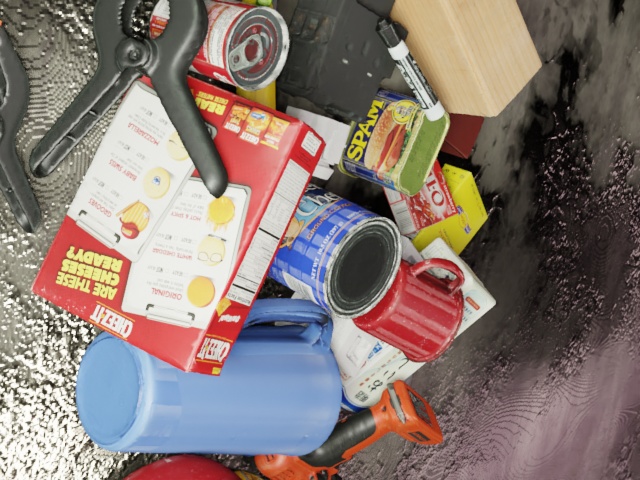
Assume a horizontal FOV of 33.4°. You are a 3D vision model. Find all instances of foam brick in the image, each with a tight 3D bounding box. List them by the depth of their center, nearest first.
[{"bbox_3d":[0.140,-0.134,1.203,0.078,0.051,0.053,29,85,-52],"label":"foam brick"}]

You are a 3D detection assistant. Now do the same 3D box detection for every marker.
[{"bbox_3d":[0.087,-0.166,1.037,0.020,0.020,0.121,-50,125,-20],"label":"marker"}]

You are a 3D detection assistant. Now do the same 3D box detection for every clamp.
[{"bbox_3d":[-0.259,-0.076,0.775,0.120,0.039,0.171,-21,118,-49],"label":"clamp"},{"bbox_3d":[-0.147,-0.136,0.832,0.036,0.165,0.210,24,67,-76],"label":"clamp"}]

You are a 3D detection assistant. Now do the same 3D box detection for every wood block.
[{"bbox_3d":[0.132,-0.234,1.075,0.090,0.091,0.206,-47,126,-22],"label":"wood block"}]

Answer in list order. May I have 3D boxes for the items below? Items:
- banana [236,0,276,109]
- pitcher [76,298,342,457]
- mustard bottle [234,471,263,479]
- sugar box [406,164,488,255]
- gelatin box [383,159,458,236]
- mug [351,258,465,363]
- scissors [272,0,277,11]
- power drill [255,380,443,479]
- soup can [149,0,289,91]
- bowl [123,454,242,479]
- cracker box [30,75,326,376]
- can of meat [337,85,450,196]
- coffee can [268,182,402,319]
[{"bbox_3d":[-0.059,-0.139,0.961,0.069,0.037,0.198,-88,179,-55],"label":"banana"},{"bbox_3d":[-0.098,0.132,1.001,0.242,0.145,0.149,9,74,-48],"label":"pitcher"},{"bbox_3d":[-0.081,0.288,1.128,0.058,0.096,0.191,-43,145,13],"label":"mustard bottle"},{"bbox_3d":[0.125,0.004,1.262,0.176,0.048,0.093,-53,140,-18],"label":"sugar box"},{"bbox_3d":[0.108,-0.058,1.190,0.073,0.030,0.089,-22,92,-40],"label":"gelatin box"},{"bbox_3d":[0.091,0.059,1.057,0.081,0.093,0.117,28,126,-30],"label":"mug"},{"bbox_3d":[-0.033,-0.244,0.971,0.096,0.016,0.202,-37,134,-32],"label":"scissors"},{"bbox_3d":[0.040,0.237,1.203,0.188,0.057,0.184,-29,147,11],"label":"power drill"},{"bbox_3d":[-0.085,-0.168,0.879,0.068,0.102,0.068,-25,126,-40],"label":"soup can"},{"bbox_3d":[-0.137,0.240,0.959,0.162,0.055,0.162,-21,151,-13],"label":"bowl"},{"bbox_3d":[-0.113,-0.019,0.867,0.214,0.164,0.072,-65,157,-2],"label":"cracker box"},{"bbox_3d":[0.077,-0.104,1.119,0.057,0.084,0.102,20,94,-52],"label":"can of meat"},{"bbox_3d":[-0.007,0.001,1.023,0.102,0.140,0.103,-25,129,-37],"label":"coffee can"}]
